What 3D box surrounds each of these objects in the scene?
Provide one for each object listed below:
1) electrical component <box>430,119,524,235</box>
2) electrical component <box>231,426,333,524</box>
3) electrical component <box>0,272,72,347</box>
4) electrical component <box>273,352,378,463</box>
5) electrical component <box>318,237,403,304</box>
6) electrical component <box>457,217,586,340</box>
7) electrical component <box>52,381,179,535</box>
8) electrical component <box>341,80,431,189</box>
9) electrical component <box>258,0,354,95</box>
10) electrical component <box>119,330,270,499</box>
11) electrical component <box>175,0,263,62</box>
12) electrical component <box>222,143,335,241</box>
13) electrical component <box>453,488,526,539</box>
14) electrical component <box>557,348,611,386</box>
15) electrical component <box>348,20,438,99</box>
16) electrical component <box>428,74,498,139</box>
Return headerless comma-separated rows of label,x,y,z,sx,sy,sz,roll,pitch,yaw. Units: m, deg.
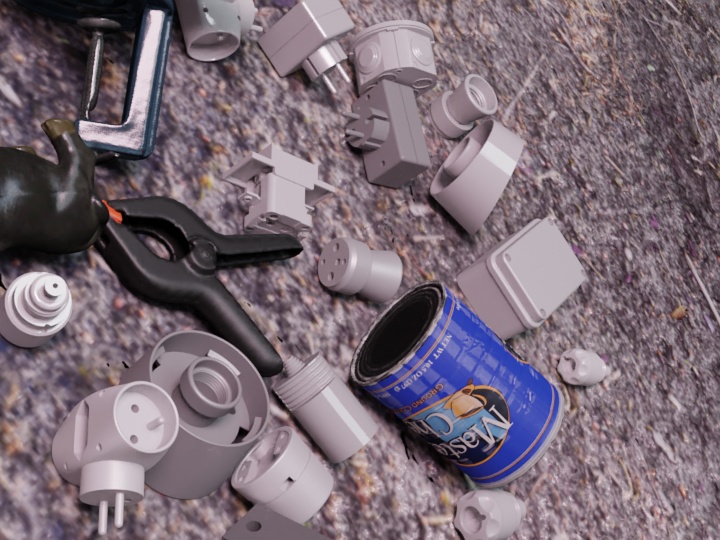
electrical component,0.113,-0.088,0.998,0.064,0.099,0.099,38,45,-13
electrical component,-0.051,0.142,0.729,0.047,0.055,0.055,49,42,-16
electrical component,-0.194,0.020,0.649,0.040,0.078,0.040,10,68,-27
electrical component,-0.028,0.096,0.786,0.081,0.043,0.043,52,41,-7
electrical component,0.000,0.000,0.871,0.055,0.045,0.045,17,56,-37
electrical component,0.154,0.007,1.008,0.078,0.057,0.113,57,41,-2
electrical component,-0.146,0.115,0.635,0.043,0.077,0.079,19,55,-37
electrical component,0.014,-0.124,0.957,0.076,0.047,0.083,8,61,-41
electrical component,-0.036,-0.189,0.933,0.076,0.066,0.047,56,41,-3
electrical component,-0.111,0.092,0.712,0.099,0.064,0.099,27,37,-23
electrical component,-0.114,-0.214,0.889,0.079,0.043,0.077,3,65,-43
electrical component,-0.064,-0.057,0.846,0.081,0.042,0.063,20,57,-35
electrical component,0.108,0.195,0.860,0.062,0.043,0.043,2,66,-45
electrical component,0.220,0.095,1.037,0.061,0.035,0.035,13,58,-42
electrical component,0.031,-0.191,0.992,0.080,0.080,0.051,7,67,-42
electrical component,0.101,-0.160,1.058,0.045,0.055,0.045,23,52,-33
